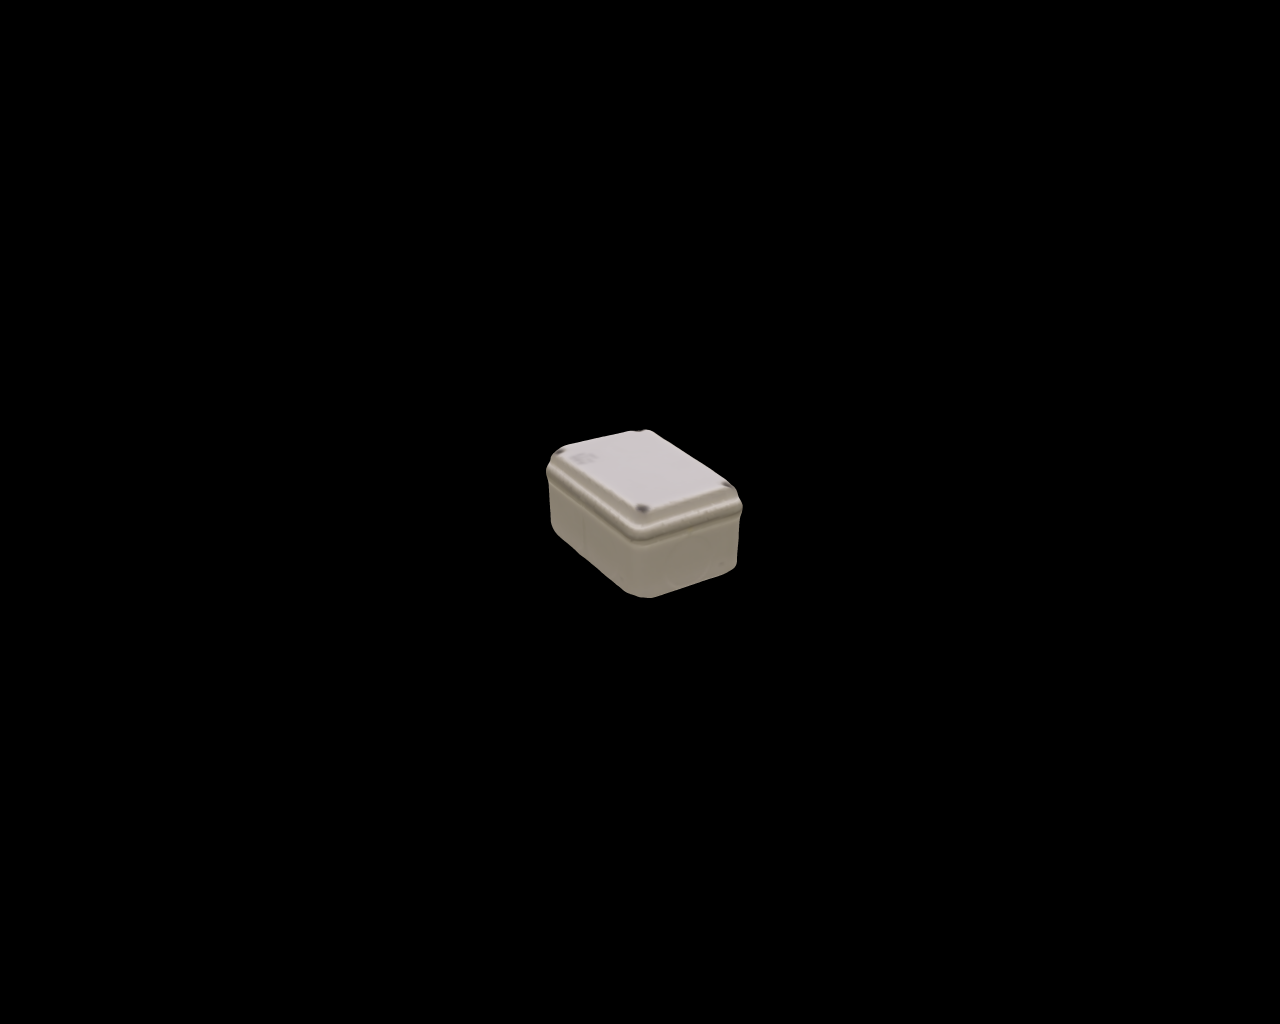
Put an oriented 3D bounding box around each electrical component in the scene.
[{"bbox_3d":[0.001,-0.003,0.650,0.078,0.057,0.113,-16,31,-28],"label":"electrical component"}]
